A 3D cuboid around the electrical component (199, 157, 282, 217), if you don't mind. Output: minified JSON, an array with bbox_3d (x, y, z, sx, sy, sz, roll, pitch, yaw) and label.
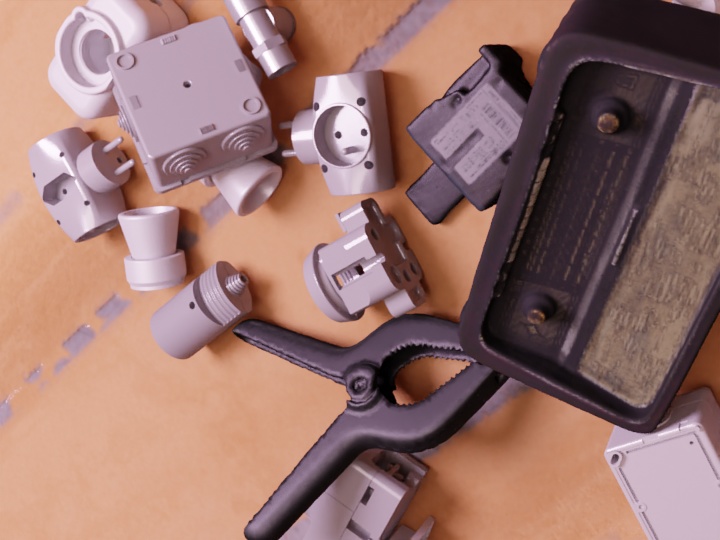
[{"bbox_3d":[-0.089,-0.071,0.748,0.055,0.045,0.045,41,117,12],"label":"electrical component"}]

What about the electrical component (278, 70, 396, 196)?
[{"bbox_3d":[-0.019,-0.089,0.708,0.079,0.044,0.077,-2,102,27],"label":"electrical component"}]

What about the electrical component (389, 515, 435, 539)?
[{"bbox_3d":[0.042,0.221,0.757,0.064,0.042,0.081,27,114,17],"label":"electrical component"}]

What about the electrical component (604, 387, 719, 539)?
[{"bbox_3d":[0.199,0.127,0.647,0.062,0.061,0.096,-24,99,30],"label":"electrical component"}]

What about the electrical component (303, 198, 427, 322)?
[{"bbox_3d":[0.000,0.000,0.714,0.057,0.058,0.078,-29,89,26],"label":"electrical component"}]

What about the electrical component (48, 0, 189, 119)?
[{"bbox_3d":[-0.174,-0.155,0.761,0.053,0.059,0.095,47,118,9],"label":"electrical component"}]

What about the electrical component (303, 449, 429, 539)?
[{"bbox_3d":[-0.001,0.166,0.760,0.056,0.050,0.089,33,115,16],"label":"electrical component"}]

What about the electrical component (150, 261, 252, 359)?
[{"bbox_3d":[-0.111,0.027,0.784,0.081,0.043,0.043,-36,85,29],"label":"electrical component"}]

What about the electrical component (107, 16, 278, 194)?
[{"bbox_3d":[-0.111,-0.111,0.710,0.100,0.048,0.099,-22,71,-10],"label":"electrical component"}]

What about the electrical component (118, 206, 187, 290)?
[{"bbox_3d":[-0.153,-0.016,0.794,0.045,0.045,0.055,1,104,27],"label":"electrical component"}]

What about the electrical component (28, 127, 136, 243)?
[{"bbox_3d":[-0.199,-0.072,0.804,0.079,0.043,0.077,-28,89,29],"label":"electrical component"}]

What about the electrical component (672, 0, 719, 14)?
[{"bbox_3d":[0.189,-0.127,0.578,0.077,0.079,0.043,-59,37,26],"label":"electrical component"}]
